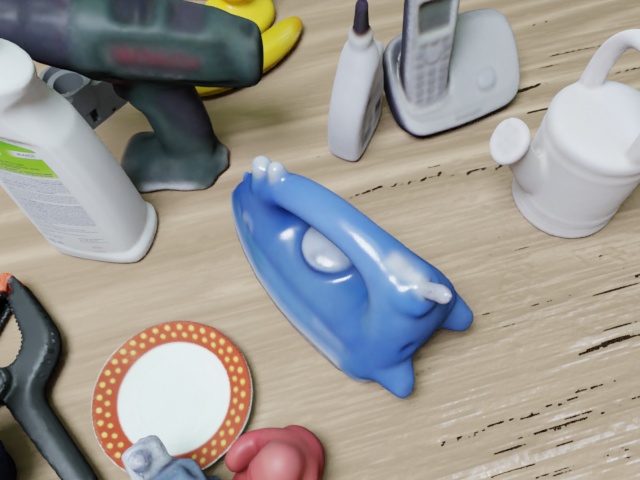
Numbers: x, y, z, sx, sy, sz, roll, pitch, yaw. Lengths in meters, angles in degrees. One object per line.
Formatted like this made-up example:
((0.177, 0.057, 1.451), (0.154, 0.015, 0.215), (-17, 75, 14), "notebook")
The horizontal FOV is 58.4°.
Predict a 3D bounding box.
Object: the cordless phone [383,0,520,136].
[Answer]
((0.135, -0.199, 0.557), (0.148, 0.185, 0.094), (-24, 64, -12), "cordless phone")

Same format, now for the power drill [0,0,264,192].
((-0.160, -0.130, 0.508), (0.229, 0.208, 0.075), (-4, 61, -1), "power drill")

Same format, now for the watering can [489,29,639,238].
((0.234, -0.086, 0.490), (0.173, 0.194, 0.100), (-31, 65, -15), "watering can")

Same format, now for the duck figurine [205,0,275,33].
((-0.103, -0.278, 0.657), (0.105, 0.086, 0.077), (-33, 66, -16), "duck figurine")

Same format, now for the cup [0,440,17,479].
((-0.260, 0.158, 0.417), (0.091, 0.095, 0.118), (13, 62, 8), "cup")

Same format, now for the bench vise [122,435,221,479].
((-0.070, 0.209, 0.317), (0.207, 0.220, 0.122), (33, 67, 17), "bench vise")

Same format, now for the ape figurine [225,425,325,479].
((-0.030, 0.166, 0.413), (0.076, 0.092, 0.077), (-29, 65, -14), "ape figurine")

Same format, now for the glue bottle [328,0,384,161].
((0.036, -0.153, 0.539), (0.037, 0.173, 0.078), (22, 64, 12), "glue bottle")

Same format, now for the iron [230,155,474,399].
((0.004, 0.002, 0.474), (0.257, 0.141, 0.119), (39, 69, 19), "iron")
